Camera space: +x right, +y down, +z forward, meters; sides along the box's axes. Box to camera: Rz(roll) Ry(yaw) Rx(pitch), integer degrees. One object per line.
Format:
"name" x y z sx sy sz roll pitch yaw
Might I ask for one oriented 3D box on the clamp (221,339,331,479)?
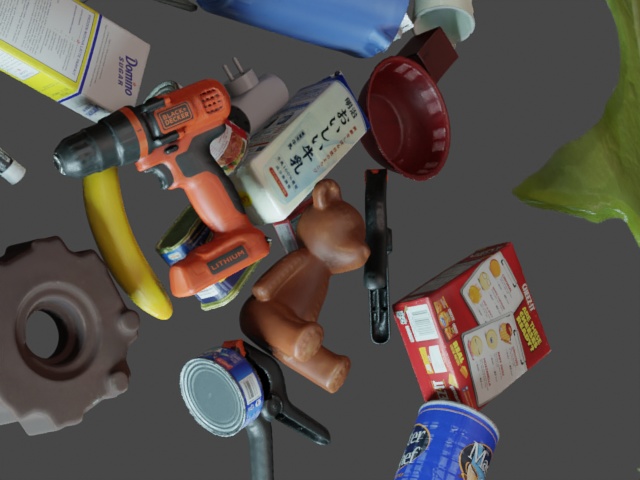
"clamp" -0.062 0.188 1.131 0.171 0.039 0.120 56 42 -16

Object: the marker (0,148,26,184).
"marker" -0.314 -0.095 0.952 0.121 0.020 0.020 45 52 -29

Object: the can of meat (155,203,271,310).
"can of meat" -0.111 0.007 1.110 0.084 0.058 0.102 51 49 -22

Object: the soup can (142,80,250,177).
"soup can" -0.132 -0.111 1.107 0.102 0.069 0.068 34 58 -35

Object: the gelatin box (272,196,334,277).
"gelatin box" -0.008 0.001 1.236 0.073 0.030 0.089 -36 106 -43

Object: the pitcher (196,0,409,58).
"pitcher" -0.029 -0.300 1.228 0.242 0.149 0.145 4 94 -42

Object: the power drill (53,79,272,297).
"power drill" -0.141 -0.044 1.020 0.184 0.057 0.187 -27 101 -25

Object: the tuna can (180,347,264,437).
"tuna can" -0.098 0.151 1.068 0.033 0.086 0.086 -30 102 -47

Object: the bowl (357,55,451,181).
"bowl" 0.096 -0.149 1.358 0.161 0.055 0.162 13 71 -43

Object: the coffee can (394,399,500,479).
"coffee can" 0.146 0.277 1.275 0.102 0.103 0.140 47 51 -28

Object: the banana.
"banana" -0.193 -0.012 1.044 0.069 0.037 0.198 -16 92 -44

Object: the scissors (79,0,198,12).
"scissors" -0.213 -0.253 1.096 0.201 0.016 0.096 30 62 -37

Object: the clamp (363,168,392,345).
"clamp" 0.067 0.002 1.262 0.164 0.036 0.210 78 11 -68

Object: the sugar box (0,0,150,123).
"sugar box" -0.251 -0.186 1.021 0.176 0.048 0.093 31 60 -41

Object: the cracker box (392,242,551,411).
"cracker box" 0.199 0.117 1.390 0.213 0.072 0.164 -28 100 -46

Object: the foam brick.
"foam brick" 0.139 -0.240 1.427 0.053 0.051 0.078 57 47 -19
